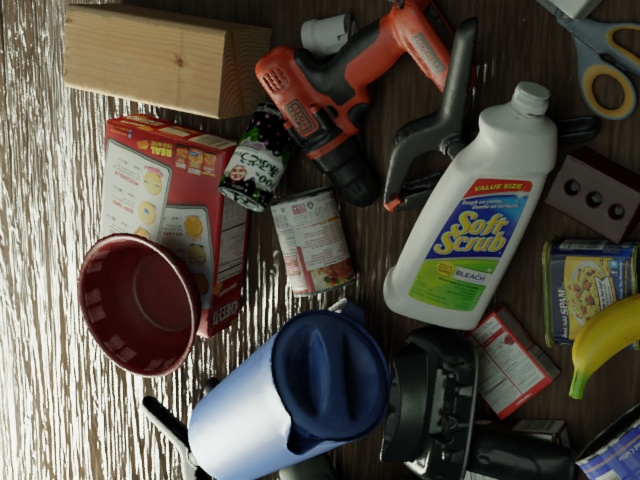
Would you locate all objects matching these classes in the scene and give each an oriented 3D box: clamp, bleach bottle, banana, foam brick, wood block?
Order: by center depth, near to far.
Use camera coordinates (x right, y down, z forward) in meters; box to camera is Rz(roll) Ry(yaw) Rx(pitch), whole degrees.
[{"bbox_3d":[0.297,0.073,0.913,0.198,0.037,0.069,-18,104,0],"label":"banana"},{"bbox_3d":[0.250,-0.040,0.949,0.078,0.051,0.053,31,117,20],"label":"foam brick"},{"bbox_3d":[0.140,-0.033,0.966,0.102,0.068,0.251,15,127,-3],"label":"bleach bottle"},{"bbox_3d":[0.125,-0.100,0.976,0.210,0.036,0.164,-33,118,32],"label":"clamp"},{"bbox_3d":[-0.164,-0.193,1.133,0.206,0.090,0.091,15,109,27],"label":"wood block"},{"bbox_3d":[-0.132,0.243,1.256,0.120,0.039,0.171,-30,91,38],"label":"clamp"}]

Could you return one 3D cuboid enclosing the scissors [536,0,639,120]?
[{"bbox_3d":[0.220,-0.179,0.953,0.202,0.016,0.096,30,116,21],"label":"scissors"}]

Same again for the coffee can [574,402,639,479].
[{"bbox_3d":[0.312,0.220,0.948,0.140,0.102,0.103,50,121,10],"label":"coffee can"}]

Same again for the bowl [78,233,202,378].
[{"bbox_3d":[-0.182,0.064,1.146,0.162,0.055,0.162,10,109,29],"label":"bowl"}]

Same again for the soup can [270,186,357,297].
[{"bbox_3d":[-0.007,0.001,1.102,0.069,0.068,0.102,-12,96,32],"label":"soup can"}]

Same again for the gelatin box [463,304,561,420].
[{"bbox_3d":[0.178,0.119,1.045,0.089,0.030,0.073,50,123,11],"label":"gelatin box"}]

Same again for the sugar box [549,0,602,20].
[{"bbox_3d":[0.188,-0.279,0.922,0.176,0.048,0.093,45,116,15],"label":"sugar box"}]

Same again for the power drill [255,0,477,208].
[{"bbox_3d":[0.053,-0.136,1.024,0.188,0.057,0.184,-28,108,28],"label":"power drill"}]

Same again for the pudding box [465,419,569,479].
[{"bbox_3d":[0.192,0.226,1.060,0.114,0.039,0.090,-5,99,33],"label":"pudding box"}]

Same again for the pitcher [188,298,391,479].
[{"bbox_3d":[-0.039,0.166,1.111,0.243,0.148,0.145,-39,67,51],"label":"pitcher"}]

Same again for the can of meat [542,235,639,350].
[{"bbox_3d":[0.251,0.048,0.969,0.084,0.057,0.102,2,104,28],"label":"can of meat"}]

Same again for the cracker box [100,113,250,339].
[{"bbox_3d":[-0.162,-0.019,1.187,0.164,0.072,0.214,17,111,27],"label":"cracker box"}]
